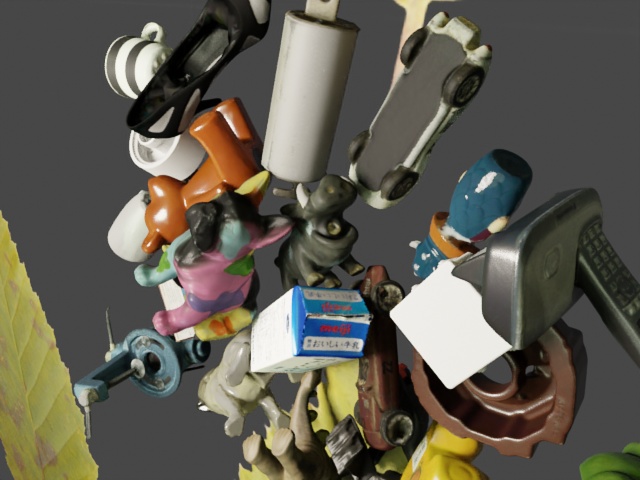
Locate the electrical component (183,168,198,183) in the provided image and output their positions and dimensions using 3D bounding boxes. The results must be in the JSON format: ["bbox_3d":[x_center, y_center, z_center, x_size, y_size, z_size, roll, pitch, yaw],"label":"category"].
[{"bbox_3d":[-0.213,-0.075,0.807,0.078,0.045,0.102,43,129,20],"label":"electrical component"}]

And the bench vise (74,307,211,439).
[{"bbox_3d":[-0.309,0.203,0.878,0.224,0.240,0.128,2,104,24],"label":"bench vise"}]

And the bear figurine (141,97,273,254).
[{"bbox_3d":[-0.162,-0.076,0.686,0.196,0.120,0.131,-22,110,21],"label":"bear figurine"}]

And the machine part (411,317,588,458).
[{"bbox_3d":[0.175,0.124,0.537,0.180,0.056,0.179,15,113,37],"label":"machine part"}]

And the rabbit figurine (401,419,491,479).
[{"bbox_3d":[0.167,0.299,0.560,0.173,0.122,0.162,23,97,2],"label":"rabbit figurine"}]

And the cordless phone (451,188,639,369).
[{"bbox_3d":[0.208,0.060,0.421,0.184,0.146,0.088,56,141,11],"label":"cordless phone"}]

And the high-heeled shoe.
[{"bbox_3d":[-0.147,-0.228,0.624,0.086,0.145,0.248,42,131,20],"label":"high-heeled shoe"}]

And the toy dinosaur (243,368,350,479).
[{"bbox_3d":[-0.007,0.394,0.673,0.105,0.198,0.471,-15,63,43],"label":"toy dinosaur"}]

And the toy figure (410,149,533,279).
[{"bbox_3d":[0.140,-0.015,0.514,0.058,0.064,0.154,20,132,-9],"label":"toy figure"}]

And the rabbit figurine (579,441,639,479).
[{"bbox_3d":[0.301,0.194,0.418,0.170,0.121,0.158,-19,120,19],"label":"rabbit figurine"}]

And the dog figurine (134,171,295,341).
[{"bbox_3d":[-0.103,0.021,0.638,0.219,0.191,0.108,-40,57,24],"label":"dog figurine"}]

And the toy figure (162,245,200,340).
[{"bbox_3d":[-0.162,0.055,0.788,0.089,0.082,0.180,-11,91,16],"label":"toy figure"}]

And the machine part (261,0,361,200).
[{"bbox_3d":[-0.013,-0.152,0.583,0.079,0.079,0.243,31,124,29],"label":"machine part"}]

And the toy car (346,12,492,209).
[{"bbox_3d":[0.090,-0.117,0.522,0.074,0.056,0.201,50,130,24],"label":"toy car"}]

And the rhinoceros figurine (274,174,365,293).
[{"bbox_3d":[-0.001,-0.002,0.612,0.190,0.073,0.112,121,133,-60],"label":"rhinoceros figurine"}]

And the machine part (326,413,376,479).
[{"bbox_3d":[0.037,0.246,0.636,0.138,0.039,0.084,68,-178,-64],"label":"machine part"}]

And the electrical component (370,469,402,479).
[{"bbox_3d":[0.103,0.337,0.702,0.094,0.021,0.063,5,110,39],"label":"electrical component"}]

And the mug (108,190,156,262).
[{"bbox_3d":[-0.284,-0.036,0.872,0.107,0.081,0.110,-44,38,37],"label":"mug"}]

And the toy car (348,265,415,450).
[{"bbox_3d":[0.061,0.129,0.598,0.089,0.053,0.202,171,95,-75],"label":"toy car"}]

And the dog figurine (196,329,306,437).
[{"bbox_3d":[-0.124,0.191,0.806,0.191,0.121,0.172,6,77,57],"label":"dog figurine"}]
